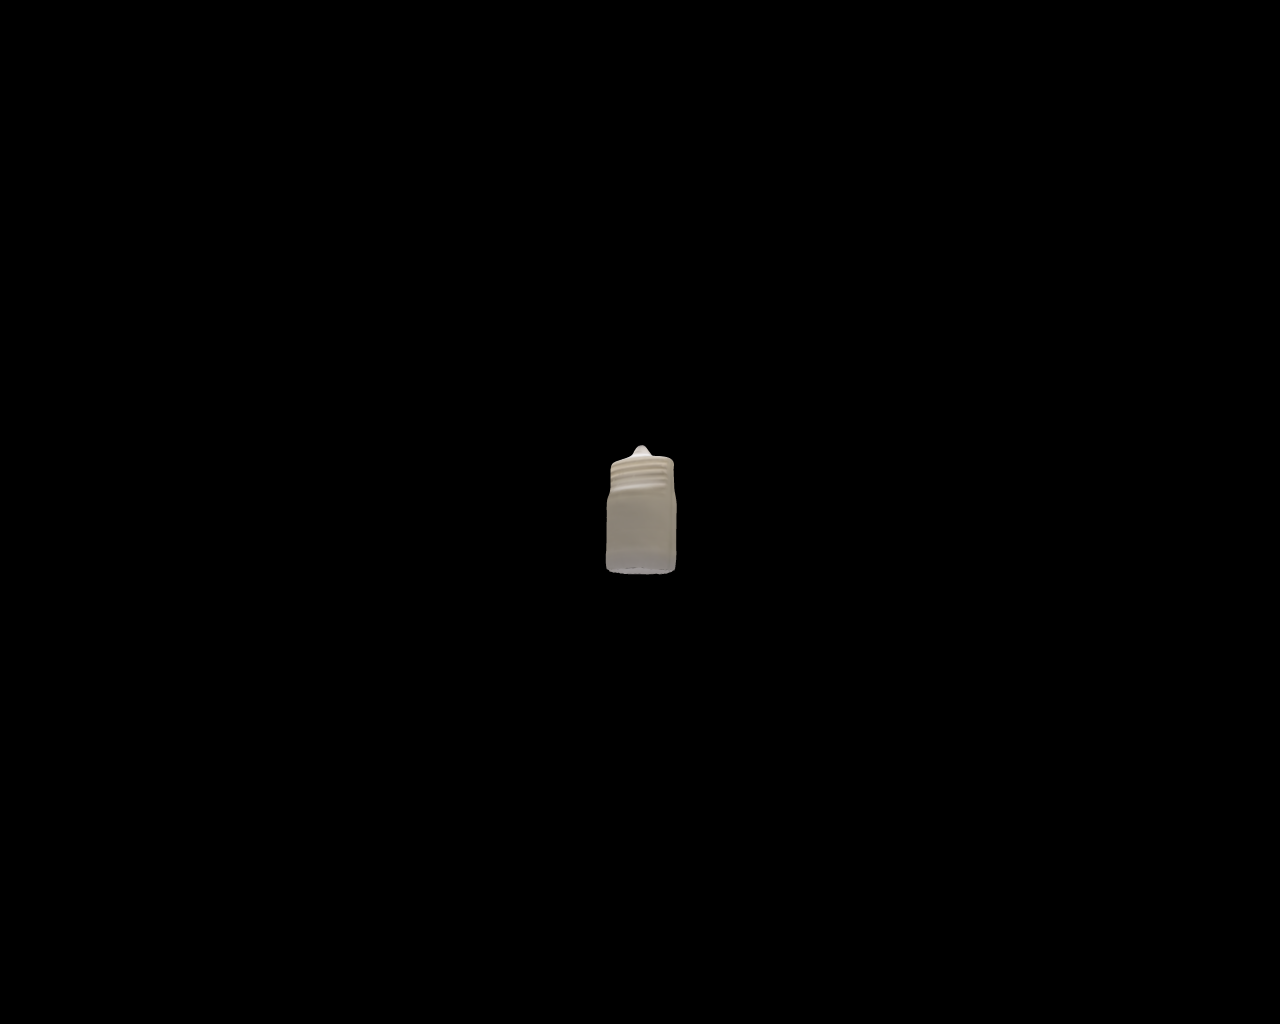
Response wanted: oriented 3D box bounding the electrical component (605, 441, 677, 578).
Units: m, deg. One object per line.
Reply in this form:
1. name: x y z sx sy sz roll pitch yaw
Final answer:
1. electrical component: 0.001 -0.003 0.650 0.043 0.081 0.043 0 -9 0
